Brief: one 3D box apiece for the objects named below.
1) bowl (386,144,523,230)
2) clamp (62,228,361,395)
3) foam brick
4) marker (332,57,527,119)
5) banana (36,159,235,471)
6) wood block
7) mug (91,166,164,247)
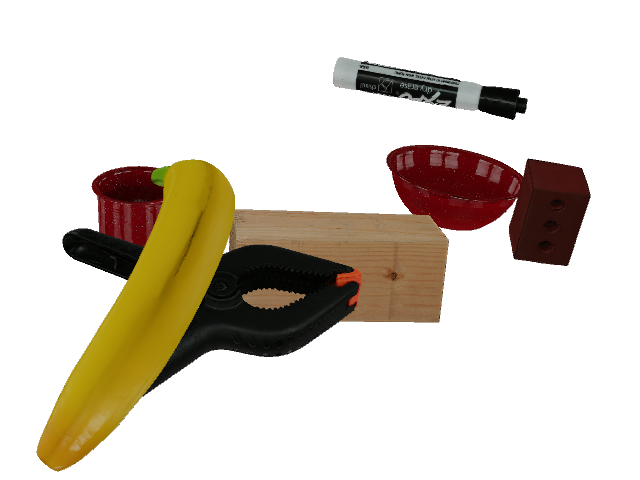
[{"bbox_3d":[0.149,-0.055,1.212,0.162,0.055,0.162,8,25,-4],"label":"bowl"},{"bbox_3d":[-0.077,0.037,0.741,0.209,0.036,0.165,-11,47,-18],"label":"clamp"},{"bbox_3d":[0.205,-0.025,0.964,0.053,0.078,0.051,8,33,-1],"label":"foam brick"},{"bbox_3d":[0.068,-0.094,0.664,0.121,0.020,0.020,12,3,12],"label":"marker"},{"bbox_3d":[-0.078,0.021,0.514,0.037,0.197,0.070,35,-48,-19],"label":"banana"},{"bbox_3d":[0.013,0.025,1.065,0.206,0.091,0.090,2,17,-8],"label":"wood block"},{"bbox_3d":[-0.192,-0.028,1.125,0.093,0.081,0.117,-1,28,-9],"label":"mug"}]
